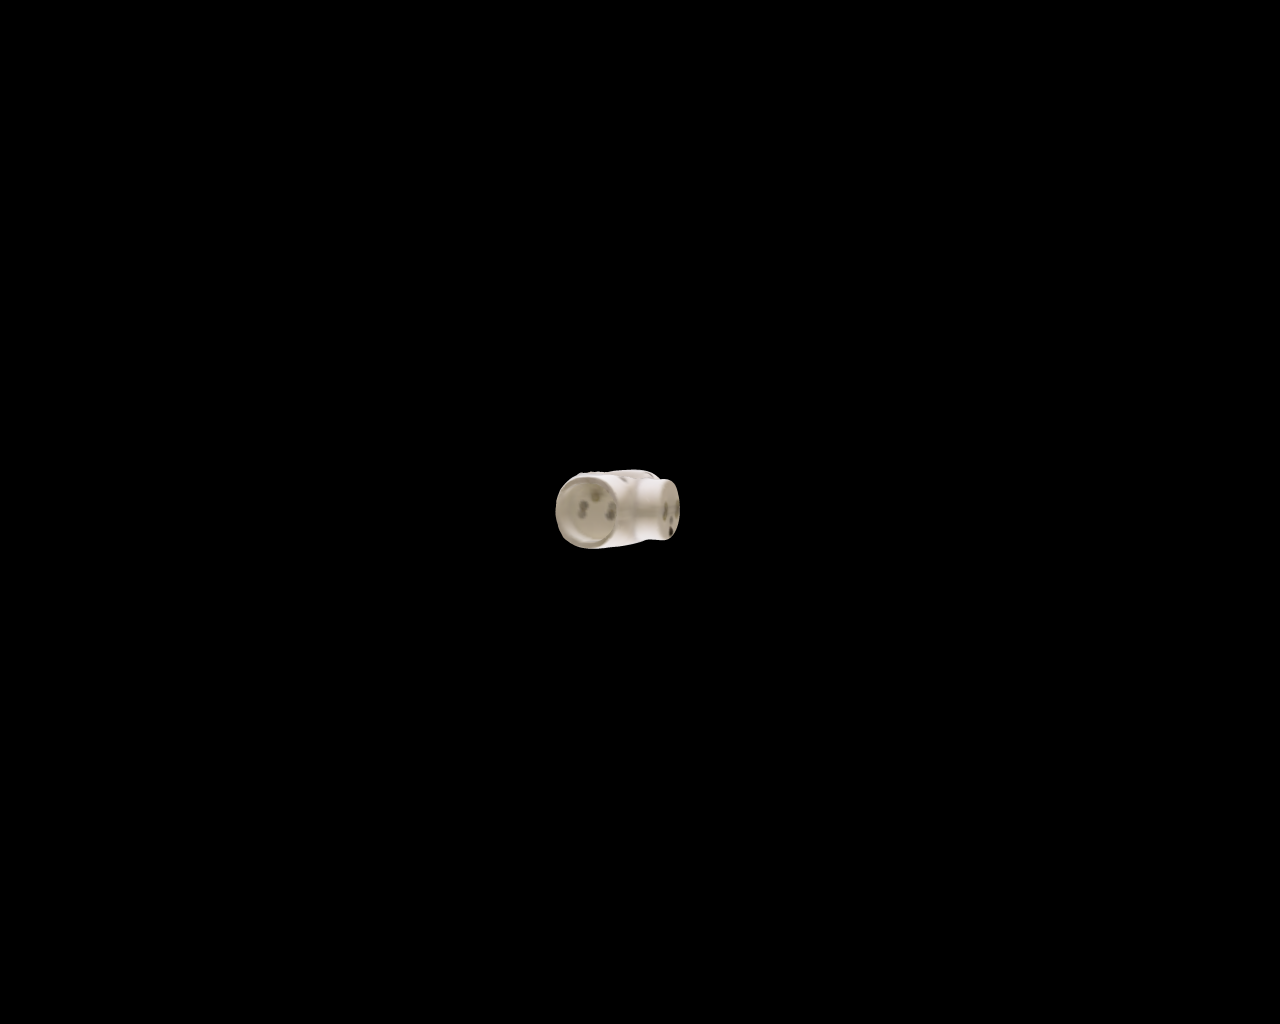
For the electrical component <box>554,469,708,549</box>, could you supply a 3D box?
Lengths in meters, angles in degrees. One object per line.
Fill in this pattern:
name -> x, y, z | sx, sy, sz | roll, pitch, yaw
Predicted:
electrical component -> 0.001, -0.003, 0.650 | 0.079, 0.044, 0.077 | 2, 5, 24
